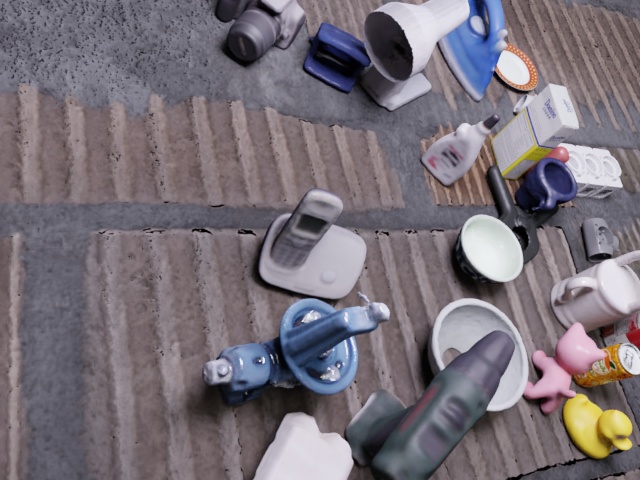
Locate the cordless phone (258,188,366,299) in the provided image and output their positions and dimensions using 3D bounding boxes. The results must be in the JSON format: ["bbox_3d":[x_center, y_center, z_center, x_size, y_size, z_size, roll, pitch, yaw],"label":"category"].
[{"bbox_3d":[0.007,0.003,0.770,0.148,0.184,0.094,14,60,-19],"label":"cordless phone"}]

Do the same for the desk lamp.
[{"bbox_3d":[0.151,-0.330,0.989,0.204,0.213,0.118,-33,83,-34],"label":"desk lamp"}]

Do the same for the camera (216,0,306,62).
[{"bbox_3d":[-0.109,-0.374,0.952,0.143,0.100,0.137,33,56,-7],"label":"camera"}]

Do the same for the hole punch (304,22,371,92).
[{"bbox_3d":[0.036,-0.338,1.011,0.109,0.091,0.101,25,57,-13],"label":"hole punch"}]

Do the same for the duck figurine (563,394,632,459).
[{"bbox_3d":[0.443,0.289,0.901,0.078,0.086,0.104,-24,78,-33],"label":"duck figurine"}]

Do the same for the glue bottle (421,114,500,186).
[{"bbox_3d":[0.246,-0.162,0.976,0.078,0.173,0.037,43,55,0],"label":"glue bottle"}]

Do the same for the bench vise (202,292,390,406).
[{"bbox_3d":[-0.020,0.137,0.669,0.208,0.219,0.121,-29,80,-34],"label":"bench vise"}]

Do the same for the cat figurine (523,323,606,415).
[{"bbox_3d":[0.390,0.200,0.900,0.067,0.117,0.128,35,56,-6],"label":"cat figurine"}]

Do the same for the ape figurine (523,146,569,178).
[{"bbox_3d":[0.446,-0.148,1.116,0.076,0.092,0.078,31,56,-9],"label":"ape figurine"}]

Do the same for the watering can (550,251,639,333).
[{"bbox_3d":[0.501,0.082,0.966,0.173,0.193,0.101,-11,71,-30],"label":"watering can"}]

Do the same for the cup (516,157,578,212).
[{"bbox_3d":[0.410,-0.084,1.065,0.092,0.094,0.118,32,56,-8],"label":"cup"}]

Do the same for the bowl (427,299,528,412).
[{"bbox_3d":[0.222,0.177,0.856,0.168,0.074,0.167,11,61,-21],"label":"bowl"}]

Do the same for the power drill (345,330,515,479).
[{"bbox_3d":[0.124,0.214,0.708,0.075,0.208,0.230,45,55,1],"label":"power drill"}]

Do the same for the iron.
[{"bbox_3d":[0.327,-0.429,1.167,0.119,0.141,0.258,-1,66,-26],"label":"iron"}]

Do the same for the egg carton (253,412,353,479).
[{"bbox_3d":[-0.027,0.289,0.681,0.107,0.069,0.150,34,56,-7],"label":"egg carton"}]
